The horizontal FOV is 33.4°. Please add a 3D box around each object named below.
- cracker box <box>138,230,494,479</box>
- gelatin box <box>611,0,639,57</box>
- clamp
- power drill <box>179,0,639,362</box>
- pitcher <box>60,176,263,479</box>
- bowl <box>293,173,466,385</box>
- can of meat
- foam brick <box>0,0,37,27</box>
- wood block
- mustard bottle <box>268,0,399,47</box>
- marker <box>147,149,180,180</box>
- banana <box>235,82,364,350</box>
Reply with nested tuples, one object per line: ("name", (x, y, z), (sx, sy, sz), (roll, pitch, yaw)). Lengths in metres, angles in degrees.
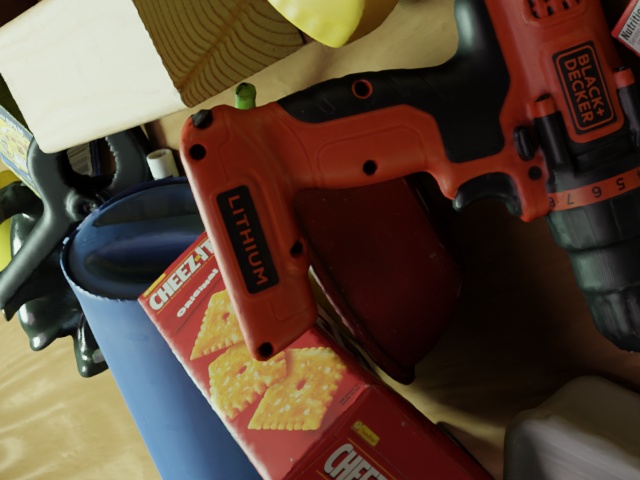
("cracker box", (0.007, 0.094, 0.576), (0.164, 0.072, 0.214), (45, 178, -32))
("gelatin box", (0.158, -0.079, 0.379), (0.089, 0.030, 0.073), (45, 148, 18))
("clamp", (-0.182, -0.027, 0.809), (0.036, 0.164, 0.210), (-96, 2, -60))
("power drill", (0.048, -0.016, 0.445), (0.057, 0.187, 0.184), (-131, 21, -83))
("pitcher", (-0.080, 0.087, 0.768), (0.149, 0.145, 0.243), (-122, 16, -51))
("bowl", (0.029, -0.009, 0.548), (0.162, 0.055, 0.162), (57, -169, -18))
("can of meat", (-0.221, -0.084, 0.861), (0.102, 0.057, 0.084), (40, 146, 25))
("foam brick", (-0.254, -0.178, 0.825), (0.051, 0.052, 0.078), (-9, 110, 56))
("wood block", (-0.115, -0.121, 0.653), (0.207, 0.090, 0.090), (-5, 115, 55))
("mustard bottle", (0.024, -0.171, 0.451), (0.096, 0.058, 0.192), (54, 148, 7))
("marker", (-0.103, -0.011, 0.802), (0.020, 0.020, 0.121), (17, 131, 46))
("banana", (-0.011, -0.005, 0.651), (0.197, 0.037, 0.070), (57, 173, -16))
